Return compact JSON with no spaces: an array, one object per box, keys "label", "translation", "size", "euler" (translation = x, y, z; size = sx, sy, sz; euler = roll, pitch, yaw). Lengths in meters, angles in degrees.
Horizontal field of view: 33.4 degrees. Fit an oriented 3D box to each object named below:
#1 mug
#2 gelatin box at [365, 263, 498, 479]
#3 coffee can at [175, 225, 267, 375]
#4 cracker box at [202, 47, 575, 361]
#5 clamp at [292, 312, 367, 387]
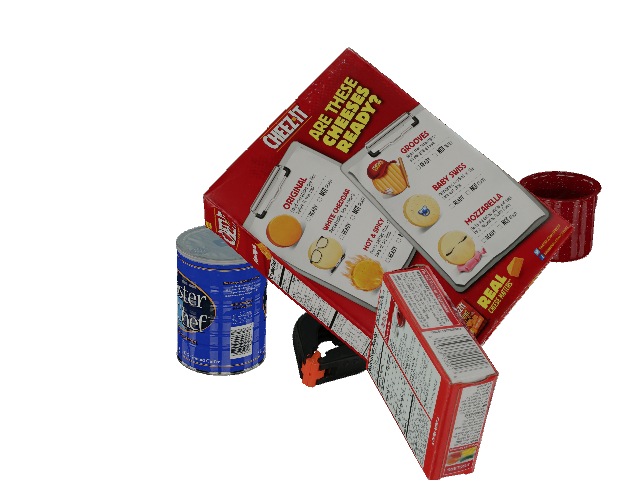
[{"label":"mug","translation":[0.284,-0.030,1.245],"size":[0.117,0.081,0.093],"euler":[-25,32,-39]},{"label":"gelatin box","translation":[0.057,0.068,0.561],"size":[0.030,0.073,0.089],"euler":[-9,40,-18]},{"label":"coffee can","translation":[-0.110,0.065,1.191],"size":[0.103,0.140,0.103],"euler":[2,22,-1]},{"label":"cracker box","translation":[0.047,-0.010,0.774],"size":[0.214,0.164,0.072],"euler":[39,-20,9]},{"label":"clamp","translation":[0.019,0.071,0.972],"size":[0.120,0.039,0.171],"euler":[20,31,28]}]
